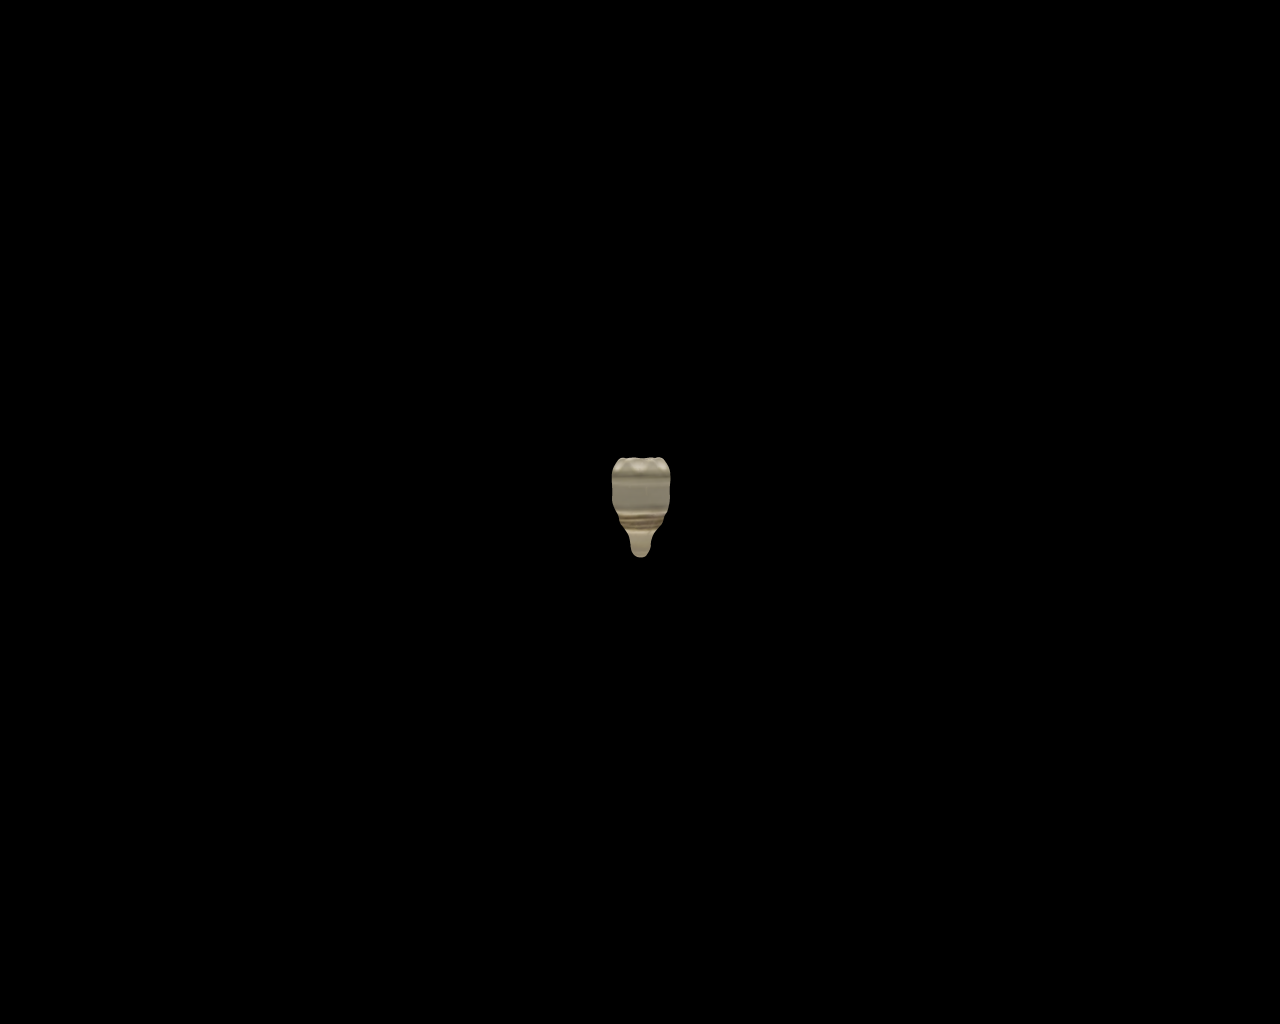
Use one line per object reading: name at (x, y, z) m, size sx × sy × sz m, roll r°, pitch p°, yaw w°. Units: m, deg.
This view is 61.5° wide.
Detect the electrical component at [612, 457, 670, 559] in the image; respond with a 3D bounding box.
electrical component at (0.001, -0.003, 0.650) m, size 0.035 × 0.061 × 0.035 m, roll 0°, pitch 2°, yaw 0°
